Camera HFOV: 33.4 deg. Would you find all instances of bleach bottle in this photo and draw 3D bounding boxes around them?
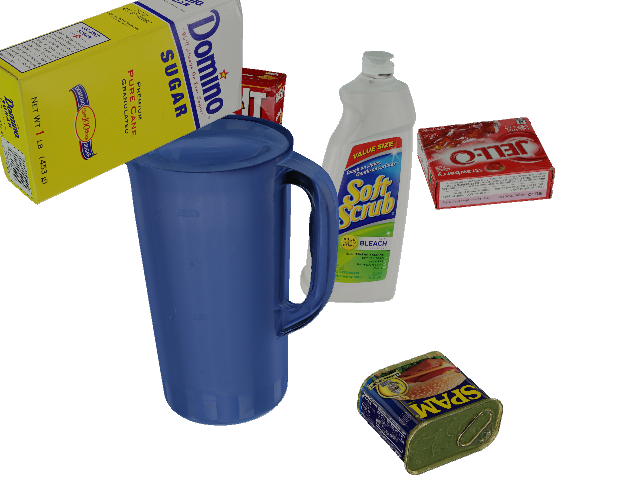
[{"bbox_3d":[0.038,-0.062,1.060,0.102,0.251,0.068,1,24,-7],"label":"bleach bottle"}]

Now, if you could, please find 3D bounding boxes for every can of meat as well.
[{"bbox_3d":[0.095,0.149,0.944,0.101,0.057,0.084,-14,35,-28],"label":"can of meat"}]

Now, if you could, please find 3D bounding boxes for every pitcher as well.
[{"bbox_3d":[-0.074,0.027,0.875,0.144,0.243,0.149,-12,27,-20],"label":"pitcher"}]

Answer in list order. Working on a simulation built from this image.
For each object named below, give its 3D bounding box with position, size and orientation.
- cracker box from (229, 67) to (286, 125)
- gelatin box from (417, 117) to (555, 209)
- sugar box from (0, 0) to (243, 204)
[{"bbox_3d":[-0.140,-0.126,1.442,0.164,0.214,0.072,9,23,5],"label":"cracker box"},{"bbox_3d":[0.122,-0.059,0.797,0.089,0.030,0.073,-6,37,-2],"label":"gelatin box"},{"bbox_3d":[-0.127,-0.101,0.699,0.175,0.093,0.048,-29,49,-33],"label":"sugar box"}]
